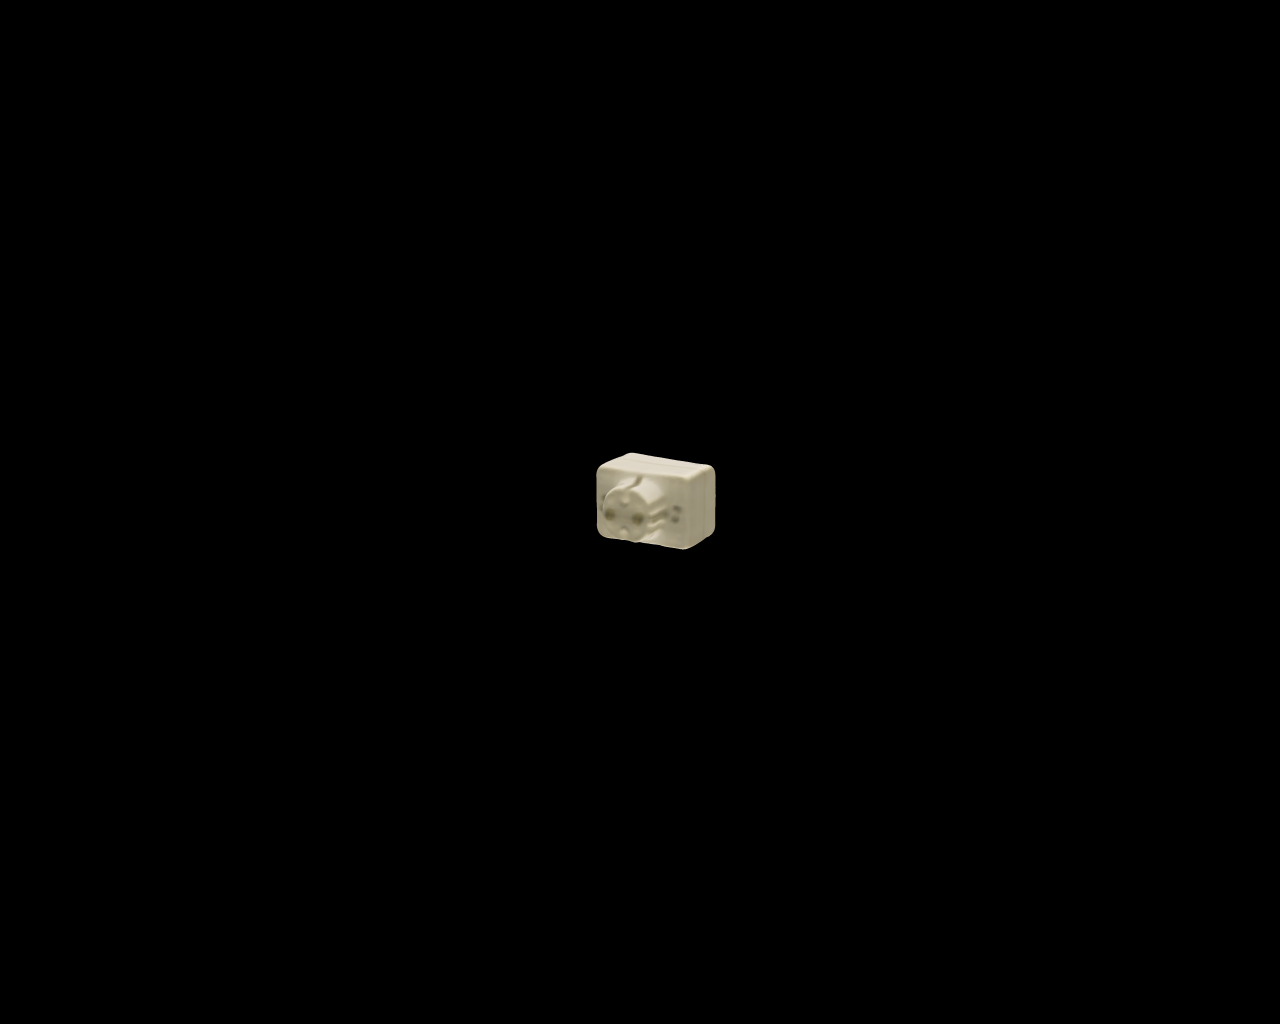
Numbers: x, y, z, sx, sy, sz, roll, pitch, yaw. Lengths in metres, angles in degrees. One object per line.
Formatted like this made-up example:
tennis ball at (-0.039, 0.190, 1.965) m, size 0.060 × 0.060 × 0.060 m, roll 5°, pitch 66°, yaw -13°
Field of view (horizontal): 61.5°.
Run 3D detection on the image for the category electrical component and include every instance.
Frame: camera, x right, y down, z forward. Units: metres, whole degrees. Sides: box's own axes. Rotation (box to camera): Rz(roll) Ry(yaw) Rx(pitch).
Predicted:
electrical component at (0.001, -0.003, 0.650) m, size 0.066 × 0.047 × 0.077 m, roll 9°, pitch 19°, yaw 29°
